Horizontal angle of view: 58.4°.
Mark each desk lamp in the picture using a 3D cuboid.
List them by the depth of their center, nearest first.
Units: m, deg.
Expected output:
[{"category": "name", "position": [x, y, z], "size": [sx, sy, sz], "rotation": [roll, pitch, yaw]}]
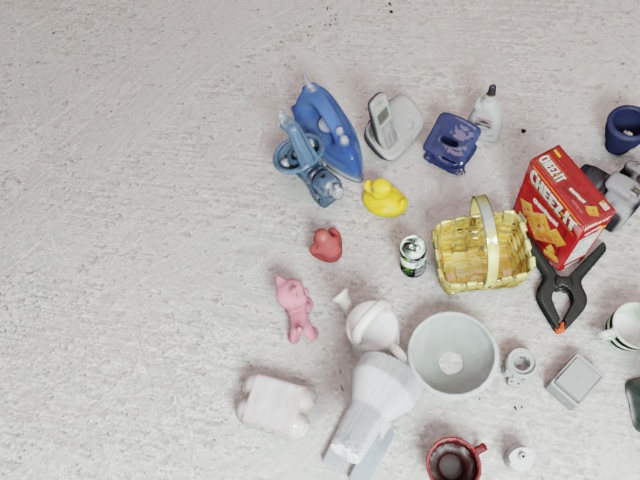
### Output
[{"category": "desk lamp", "position": [0.085, 0.314, 0.992], "size": [0.117, 0.214, 0.203], "rotation": [25, 71, 19]}]

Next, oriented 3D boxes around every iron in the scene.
[{"category": "iron", "position": [0.025, -0.260, 1.307], "size": [0.118, 0.142, 0.258], "rotation": [-30, 65, -5]}]

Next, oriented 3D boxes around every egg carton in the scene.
[{"category": "egg carton", "position": [-0.084, 0.317, 1.096], "size": [0.150, 0.069, 0.107], "rotation": [11, 67, 13]}]

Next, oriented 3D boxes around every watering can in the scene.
[{"category": "watering can", "position": [0.092, 0.161, 1.072], "size": [0.172, 0.194, 0.101], "rotation": [20, 70, 17]}]

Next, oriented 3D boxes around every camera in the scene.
[{"category": "camera", "position": [0.599, -0.114, 1.176], "size": [0.136, 0.101, 0.143], "rotation": [39, 76, 22]}]

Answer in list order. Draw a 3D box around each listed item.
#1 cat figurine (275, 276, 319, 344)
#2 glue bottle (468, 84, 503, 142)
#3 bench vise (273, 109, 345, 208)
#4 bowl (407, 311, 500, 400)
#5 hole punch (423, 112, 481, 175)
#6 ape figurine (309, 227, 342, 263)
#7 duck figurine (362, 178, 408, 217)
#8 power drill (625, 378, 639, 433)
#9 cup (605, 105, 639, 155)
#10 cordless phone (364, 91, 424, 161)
[{"category": "cat figurine", "position": [-0.050, 0.134, 1.149], "size": [0.067, 0.118, 0.127], "rotation": [-14, 64, 2]}, {"category": "glue bottle", "position": [0.364, -0.281, 1.248], "size": [0.078, 0.173, 0.037], "rotation": [17, 69, 16]}, {"category": "bench vise", "position": [-0.019, -0.183, 1.234], "size": [0.207, 0.220, 0.121], "rotation": [27, 72, 19]}, {"category": "bowl", "position": [0.249, 0.224, 1.086], "size": [0.167, 0.075, 0.167], "rotation": [-3, 65, 7]}, {"category": "hole punch", "position": [0.293, -0.214, 1.273], "size": [0.108, 0.091, 0.101], "rotation": [30, 73, 20]}, {"category": "ape figurine", "position": [0.011, 0.004, 1.214], "size": [0.078, 0.092, 0.076], "rotation": [-26, 64, -4]}, {"category": "duck figurine", "position": [0.140, -0.099, 1.246], "size": [0.104, 0.086, 0.077], "rotation": [23, 71, 18]}, {"category": "power drill", "position": [0.583, 0.254, 0.947], "size": [0.075, 0.209, 0.229], "rotation": [-4, 65, 7]}, {"category": "cup", "position": [0.661, -0.226, 1.222], "size": [0.117, 0.095, 0.091], "rotation": [0, 65, 9]}, {"category": "cordless phone", "position": [0.162, -0.278, 1.271], "size": [0.094, 0.185, 0.148], "rotation": [34, 75, 21]}]
